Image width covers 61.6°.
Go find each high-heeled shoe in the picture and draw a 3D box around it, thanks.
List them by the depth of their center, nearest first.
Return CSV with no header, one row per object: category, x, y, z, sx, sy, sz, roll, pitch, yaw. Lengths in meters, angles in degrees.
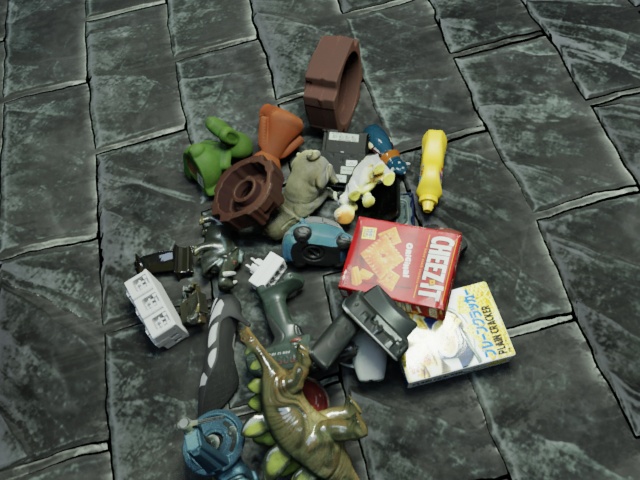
high-heeled shoe,-0.224,0.235,1.118,0.145,0.086,0.248,19,80,46

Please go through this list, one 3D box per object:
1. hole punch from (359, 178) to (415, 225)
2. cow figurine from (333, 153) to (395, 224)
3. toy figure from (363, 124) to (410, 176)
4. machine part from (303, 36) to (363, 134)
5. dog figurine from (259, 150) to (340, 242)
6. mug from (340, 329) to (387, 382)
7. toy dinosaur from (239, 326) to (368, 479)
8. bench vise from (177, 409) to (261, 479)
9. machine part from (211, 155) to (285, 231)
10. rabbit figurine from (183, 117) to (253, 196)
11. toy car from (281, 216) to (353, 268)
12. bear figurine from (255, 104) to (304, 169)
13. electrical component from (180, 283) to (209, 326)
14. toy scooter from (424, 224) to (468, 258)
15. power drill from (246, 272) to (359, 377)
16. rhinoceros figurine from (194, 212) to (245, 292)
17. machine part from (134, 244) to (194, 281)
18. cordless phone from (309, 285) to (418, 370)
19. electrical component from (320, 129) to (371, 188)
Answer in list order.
hole punch,0.152,-0.064,1.210,0.116,0.092,0.142,-19,58,37
cow figurine,0.083,-0.117,1.197,0.167,0.068,0.098,-48,36,16
toy figure,0.159,-0.209,1.288,0.064,0.057,0.154,-30,69,2
machine part,0.033,-0.372,1.301,0.087,0.200,0.201,12,67,15
dog figurine,-0.060,-0.097,1.200,0.121,0.172,0.190,31,64,31
mug,0.087,0.229,1.071,0.110,0.080,0.107,-5,70,-1
toy dinosaur,-0.013,0.355,0.962,0.198,0.105,0.471,-40,82,3
bench vise,-0.183,0.387,0.948,0.129,0.240,0.224,-21,48,1
machine part,-0.158,-0.103,1.183,0.179,0.056,0.179,-17,53,24
rabbit figurine,-0.243,-0.219,1.302,0.170,0.158,0.121,-34,54,-27
toy car,-0.002,-0.004,1.184,0.162,0.109,0.103,3,47,-1
bear figurine,-0.117,-0.219,1.308,0.120,0.132,0.195,22,99,-19
electrical component,-0.274,0.140,1.155,0.078,0.045,0.102,-30,53,25
toy scooter,0.218,0.029,1.157,0.135,0.075,0.184,40,80,23
power drill,-0.048,0.175,1.098,0.232,0.086,0.207,-22,65,14
rhinoceros figurine,-0.226,0.026,1.213,0.112,0.073,0.190,-1,60,-8
machine part,-0.356,0.054,1.231,0.139,0.039,0.084,-5,69,3
cordless phone,0.076,0.184,0.972,0.146,0.088,0.184,46,55,1
electrical component,0.055,-0.190,1.268,0.115,0.058,0.134,10,96,14
